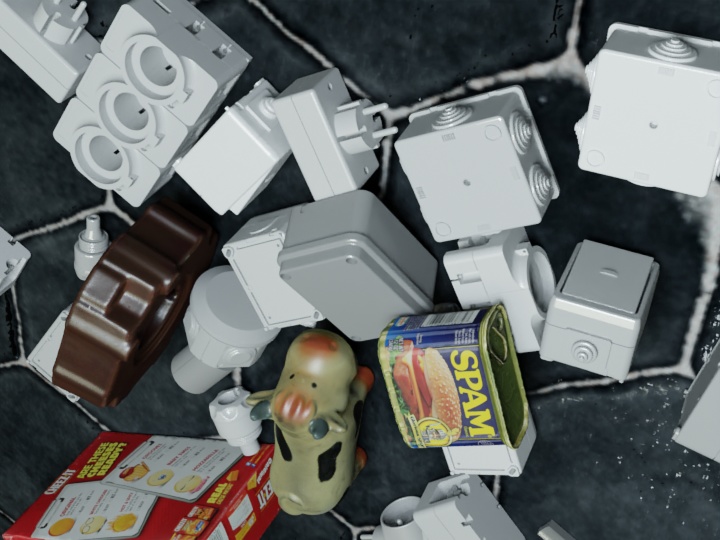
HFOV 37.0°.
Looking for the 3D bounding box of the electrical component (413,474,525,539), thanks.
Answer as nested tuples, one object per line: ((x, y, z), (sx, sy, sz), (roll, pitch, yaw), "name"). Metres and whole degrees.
((0.093, 0.228, 0.943), (0.056, 0.050, 0.089), (-27, 106, 36), "electrical component")

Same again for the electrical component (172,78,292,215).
((-0.083, -0.094, 0.813), (0.061, 0.061, 0.096), (46, 129, -7), "electrical component")

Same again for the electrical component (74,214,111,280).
((-0.236, -0.021, 0.955), (0.035, 0.035, 0.061), (19, 125, 15), "electrical component")

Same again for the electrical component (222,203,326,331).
((-0.054, 0.001, 0.861), (0.062, 0.061, 0.096), (-13, 114, 32), "electrical component")

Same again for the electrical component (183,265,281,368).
((-0.107, 0.040, 0.902), (0.080, 0.080, 0.051), (35, 135, 2), "electrical component")

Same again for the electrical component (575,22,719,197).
((0.190, -0.100, 0.681), (0.100, 0.048, 0.099), (16, 125, 17), "electrical component")

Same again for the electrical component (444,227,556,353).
((0.109, 0.013, 0.795), (0.056, 0.050, 0.089), (-10, 116, 31), "electrical component")

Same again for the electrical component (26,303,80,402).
((-0.254, 0.064, 1.007), (0.062, 0.061, 0.096), (42, 122, -3), "electrical component")

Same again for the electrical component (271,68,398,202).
((-0.009, -0.102, 0.781), (0.076, 0.047, 0.083), (-11, 115, 31), "electrical component")

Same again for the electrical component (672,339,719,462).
((0.270, 0.084, 0.753), (0.061, 0.061, 0.096), (25, 128, 10), "electrical component")

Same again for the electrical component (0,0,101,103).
((-0.237, -0.189, 0.837), (0.083, 0.047, 0.076), (44, 129, -5), "electrical component")

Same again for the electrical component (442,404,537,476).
((0.101, 0.120, 0.862), (0.062, 0.061, 0.096), (-5, 118, 29), "electrical component")

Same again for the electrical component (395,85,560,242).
((0.081, -0.072, 0.755), (0.100, 0.048, 0.099), (-10, 117, 31), "electrical component")

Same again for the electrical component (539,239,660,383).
((0.166, 0.028, 0.746), (0.062, 0.096, 0.061), (16, 126, 17), "electrical component")

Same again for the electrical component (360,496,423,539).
((0.037, 0.252, 0.991), (0.079, 0.043, 0.077), (-10, 115, 31), "electrical component")

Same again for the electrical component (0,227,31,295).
((-0.367, -0.016, 1.013), (0.089, 0.050, 0.055), (41, 129, -3), "electrical component")

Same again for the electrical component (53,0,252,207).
((-0.165, -0.131, 0.830), (0.089, 0.061, 0.150), (41, 129, -3), "electrical component")

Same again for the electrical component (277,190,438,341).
((0.000, 0.000, 0.808), (0.078, 0.057, 0.113), (-13, 141, 32), "electrical component")

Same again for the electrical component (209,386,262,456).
((-0.110, 0.142, 0.994), (0.043, 0.043, 0.062), (-4, 120, 28), "electrical component")

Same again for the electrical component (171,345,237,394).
((-0.129, 0.074, 0.958), (0.043, 0.043, 0.081), (47, 129, -7), "electrical component")
